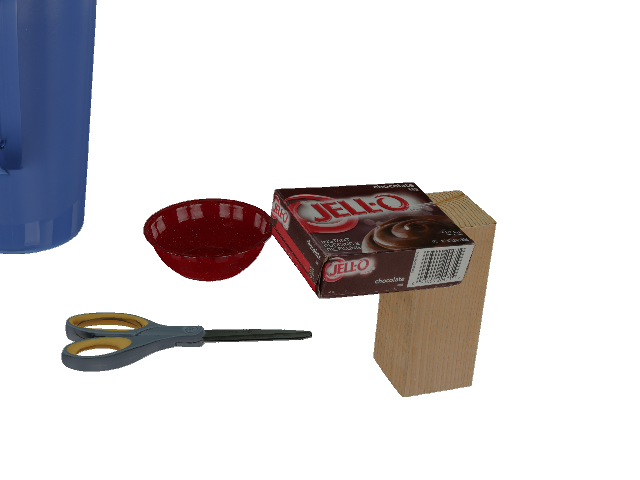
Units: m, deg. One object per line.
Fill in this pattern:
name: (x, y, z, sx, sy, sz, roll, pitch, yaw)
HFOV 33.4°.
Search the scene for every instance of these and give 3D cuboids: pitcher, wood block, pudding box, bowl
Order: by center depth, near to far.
pudding box: (0.033, -0.003, 0.721, 0.113, 0.039, 0.090, -2, 32, -26)
pitcher: (-0.240, -0.112, 0.823, 0.145, 0.243, 0.148, 25, 32, 35)
wood block: (0.122, 0.059, 1.182, 0.090, 0.206, 0.090, -6, 28, -19)
bowl: (-0.138, 0.005, 1.329, 0.162, 0.055, 0.162, 1, 27, -1)

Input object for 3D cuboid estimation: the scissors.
scissors: (-0.116, 0.083, 0.846, 0.202, 0.016, 0.096, 5, 22, 14)
